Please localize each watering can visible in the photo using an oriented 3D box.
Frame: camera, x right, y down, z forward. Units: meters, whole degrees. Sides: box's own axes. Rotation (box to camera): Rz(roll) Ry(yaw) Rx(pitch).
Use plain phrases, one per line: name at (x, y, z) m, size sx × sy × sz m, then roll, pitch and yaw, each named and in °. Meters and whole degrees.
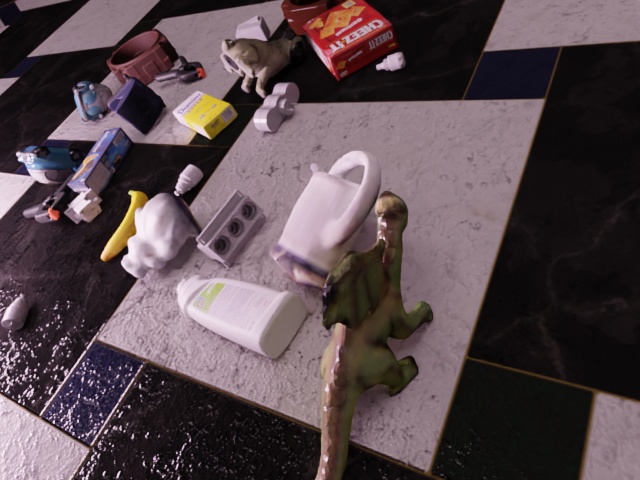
watering can at (0.003, -0.042, 0.841) m, size 0.225 × 0.103 × 0.349 m, roll -61°, pitch 17°, yaw -2°

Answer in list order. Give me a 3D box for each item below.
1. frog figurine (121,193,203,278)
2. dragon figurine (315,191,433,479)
frog figurine at (-0.317, -0.012, 0.989) m, size 0.161 × 0.120 × 0.139 m, roll -33°, pitch 62°, yaw -18°
dragon figurine at (0.037, 0.111, 0.611) m, size 0.122 × 0.237 × 0.419 m, roll 6°, pitch 53°, yaw 27°
